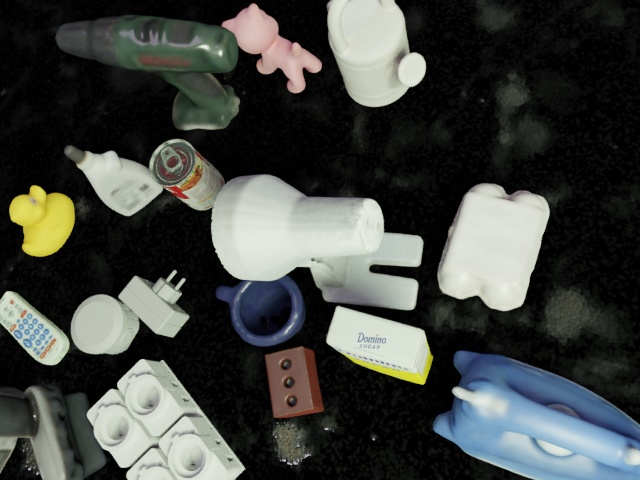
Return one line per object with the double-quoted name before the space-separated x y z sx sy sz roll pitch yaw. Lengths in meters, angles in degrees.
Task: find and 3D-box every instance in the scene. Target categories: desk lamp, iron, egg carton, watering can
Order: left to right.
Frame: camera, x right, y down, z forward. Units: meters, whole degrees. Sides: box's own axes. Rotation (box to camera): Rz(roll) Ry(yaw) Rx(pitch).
"desk lamp" 0.006 0.002 0.664 0.202 0.214 0.118 4 75 16
"watering can" 0.068 -0.260 0.736 0.172 0.194 0.101 26 82 20
"egg carton" 0.206 0.006 0.688 0.107 0.069 0.150 16 78 19
"iron" 0.249 0.195 0.582 0.257 0.142 0.119 16 78 18

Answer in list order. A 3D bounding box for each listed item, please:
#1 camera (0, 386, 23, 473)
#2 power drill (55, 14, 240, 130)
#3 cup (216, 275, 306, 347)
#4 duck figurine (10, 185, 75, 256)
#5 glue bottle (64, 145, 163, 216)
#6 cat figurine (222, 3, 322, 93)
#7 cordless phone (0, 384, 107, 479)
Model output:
"camera" -0.497 0.257 0.781 0.136 0.101 0.143 23 81 20
"power drill" -0.208 -0.232 0.792 0.229 0.209 0.075 0 74 15
"cup" -0.067 0.088 0.721 0.117 0.095 0.092 15 78 18
"duck figurine" -0.425 -0.032 0.855 0.077 0.086 0.104 11 77 18
"glue bottle" -0.291 -0.090 0.790 0.078 0.173 0.037 -37 68 2
"cat figurine" -0.072 -0.285 0.821 0.127 0.118 0.067 32 84 21
"cordless phone" -0.363 0.250 0.702 0.094 0.185 0.147 -34 68 3
